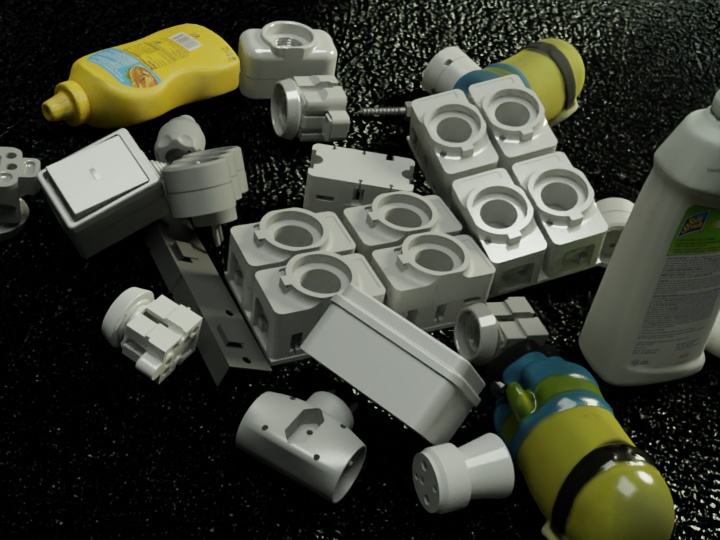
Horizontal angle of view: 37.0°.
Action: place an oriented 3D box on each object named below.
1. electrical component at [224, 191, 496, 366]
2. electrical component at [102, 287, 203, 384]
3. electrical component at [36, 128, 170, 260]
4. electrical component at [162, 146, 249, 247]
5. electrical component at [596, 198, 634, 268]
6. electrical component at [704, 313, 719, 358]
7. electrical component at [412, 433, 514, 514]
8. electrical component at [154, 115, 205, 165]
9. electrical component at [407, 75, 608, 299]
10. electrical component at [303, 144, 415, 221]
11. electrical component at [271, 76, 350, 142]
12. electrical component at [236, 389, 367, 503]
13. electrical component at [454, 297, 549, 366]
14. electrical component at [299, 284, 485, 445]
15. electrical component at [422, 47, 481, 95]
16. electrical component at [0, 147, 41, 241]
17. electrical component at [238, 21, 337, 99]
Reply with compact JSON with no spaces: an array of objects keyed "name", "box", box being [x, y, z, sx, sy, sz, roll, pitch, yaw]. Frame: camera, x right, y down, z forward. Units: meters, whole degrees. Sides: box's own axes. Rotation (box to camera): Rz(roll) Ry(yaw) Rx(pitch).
[{"name":"electrical component","box":[0.000,0.000,0.851,0.186,0.060,0.105,-11,44,-24]},{"name":"electrical component","box":[-0.152,0.044,0.777,0.055,0.048,0.066,31,43,12]},{"name":"electrical component","box":[-0.197,-0.066,0.852,0.096,0.061,0.061,-31,68,-14]},{"name":"electrical component","box":[-0.122,-0.057,0.882,0.052,0.073,0.138,-9,12,2]},{"name":"electrical component","box":[0.268,-0.041,0.957,0.138,0.052,0.073,2,40,3]},{"name":"electrical component","box":[0.304,0.030,0.897,0.079,0.044,0.077,-15,46,-28]},{"name":"electrical component","box":[0.068,0.136,0.717,0.055,0.045,0.045,-9,44,-22]},{"name":"electrical component","box":[-0.160,-0.116,0.966,0.043,0.043,0.062,7,38,-5]},{"name":"electrical component","box":[0.123,-0.079,0.927,0.105,0.060,0.186,-16,57,-11]},{"name":"electrical component","box":[-0.002,-0.067,0.933,0.089,0.055,0.050,9,40,-2]},{"name":"electrical component","box":[-0.050,-0.153,1.024,0.057,0.058,0.078,-5,42,-22]},{"name":"electrical component","box":[-0.030,0.109,0.728,0.077,0.043,0.079,27,42,18]},{"name":"electrical component","box":[0.106,0.049,0.829,0.055,0.048,0.066,-1,40,-25]},{"name":"electrical component","box":[0.024,0.067,0.750,0.113,0.078,0.057,33,83,24]},{"name":"electrical component","box":[0.100,-0.194,1.111,0.055,0.055,0.047,-23,54,-34]},{"name":"electrical component","box":[-0.295,-0.060,0.857,0.078,0.057,0.058,2,40,-11]},{"name":"electrical component","box":[-0.074,-0.211,1.086,0.095,0.059,0.053,-3,42,-16]}]
